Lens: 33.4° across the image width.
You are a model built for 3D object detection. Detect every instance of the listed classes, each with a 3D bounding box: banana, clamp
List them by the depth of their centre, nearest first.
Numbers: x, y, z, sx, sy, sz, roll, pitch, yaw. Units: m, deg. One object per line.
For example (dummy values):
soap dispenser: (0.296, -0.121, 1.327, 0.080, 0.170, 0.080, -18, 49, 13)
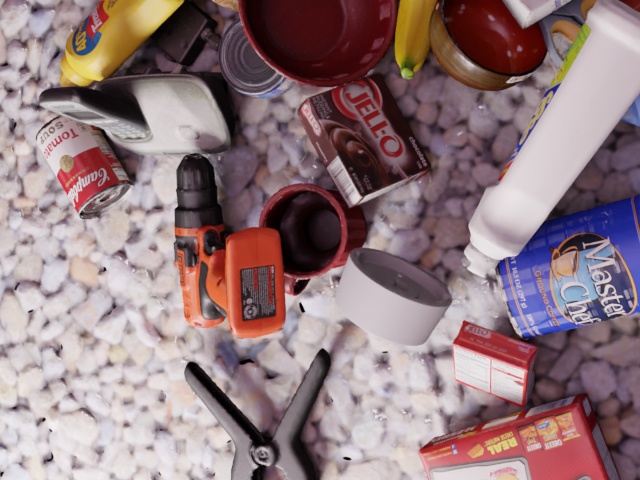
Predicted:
banana: (0.102, -0.243, 1.017, 0.037, 0.070, 0.198, 11, 88, -13)
clamp: (-0.046, 0.213, 1.112, 0.165, 0.036, 0.210, -15, 89, 21)

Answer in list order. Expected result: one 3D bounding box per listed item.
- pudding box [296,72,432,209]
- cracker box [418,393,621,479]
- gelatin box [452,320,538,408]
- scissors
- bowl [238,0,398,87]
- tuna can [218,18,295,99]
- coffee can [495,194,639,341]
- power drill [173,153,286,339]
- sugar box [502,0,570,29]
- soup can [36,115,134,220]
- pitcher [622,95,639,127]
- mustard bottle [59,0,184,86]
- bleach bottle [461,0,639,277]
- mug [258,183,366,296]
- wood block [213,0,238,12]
pudding box: (0.042, -0.097, 1.034, 0.113, 0.089, 0.039, 63, 152, 6)
cracker box: (0.208, 0.268, 0.998, 0.164, 0.072, 0.214, -22, 86, 22)
gelatin box: (0.164, 0.116, 0.999, 0.073, 0.089, 0.030, 19, 63, 20)
scissors: (0.207, -0.228, 0.975, 0.096, 0.016, 0.202, -36, 81, -13)
bowl: (-0.008, -0.225, 1.042, 0.162, 0.055, 0.162, 1, 87, -18)
tuna can: (-0.061, -0.190, 1.099, 0.086, 0.033, 0.086, 1, 93, 21)
coffee can: (0.238, 0.025, 0.956, 0.140, 0.102, 0.103, -16, 87, 22)
power drill: (-0.096, 0.011, 1.057, 0.057, 0.188, 0.184, -9, 103, -22)
sugar box: (0.230, -0.274, 0.944, 0.176, 0.048, 0.093, -32, 80, -3)
soup can: (-0.257, -0.083, 1.164, 0.069, 0.068, 0.102, -36, 79, 19)
pitcher: (0.363, -0.044, 0.883, 0.144, 0.149, 0.243, -16, 86, -16)
mustard bottle: (-0.216, -0.224, 1.130, 0.192, 0.058, 0.096, -39, 40, 30)
bleach bottle: (0.192, -0.074, 0.879, 0.068, 0.102, 0.251, 30, 112, 0)
mug: (-0.007, 0.001, 1.062, 0.093, 0.081, 0.117, 22, 100, 19)
wood block: (-0.127, -0.336, 1.088, 0.206, 0.090, 0.091, 47, 107, 14)
